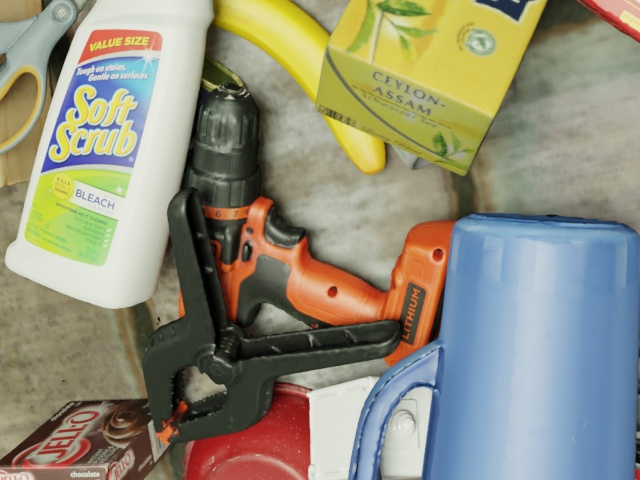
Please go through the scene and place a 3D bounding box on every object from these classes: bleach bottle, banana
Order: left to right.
[{"bbox_3d":[-0.128,-0.089,0.677,0.103,0.068,0.251,20,106,19],"label":"bleach bottle"},{"bbox_3d":[-0.027,-0.122,0.708,0.198,0.037,0.069,33,93,2],"label":"banana"}]

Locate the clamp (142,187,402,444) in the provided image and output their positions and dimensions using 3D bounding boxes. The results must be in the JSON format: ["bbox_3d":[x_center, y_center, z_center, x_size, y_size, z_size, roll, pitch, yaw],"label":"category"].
[{"bbox_3d":[-0.068,0.065,0.703,0.164,0.036,0.210,40,129,-8],"label":"clamp"}]

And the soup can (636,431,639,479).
[{"bbox_3d":[0.213,0.182,0.680,0.068,0.068,0.102,7,102,15],"label":"soup can"}]

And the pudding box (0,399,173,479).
[{"bbox_3d":[-0.165,0.152,0.764,0.090,0.113,0.039,-4,102,17],"label":"pudding box"}]

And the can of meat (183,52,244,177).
[{"bbox_3d":[-0.118,-0.099,0.735,0.102,0.057,0.084,37,110,7],"label":"can of meat"}]

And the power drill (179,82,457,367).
[{"bbox_3d":[-0.005,0.001,0.703,0.188,0.057,0.184,17,121,15],"label":"power drill"}]

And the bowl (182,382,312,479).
[{"bbox_3d":[-0.034,0.187,0.762,0.162,0.055,0.162,3,101,17],"label":"bowl"}]

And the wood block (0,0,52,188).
[{"bbox_3d":[-0.253,-0.142,0.749,0.091,0.090,0.206,-1,100,16],"label":"wood block"}]

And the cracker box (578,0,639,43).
[{"bbox_3d":[0.213,-0.207,0.558,0.072,0.164,0.214,37,108,9],"label":"cracker box"}]

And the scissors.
[{"bbox_3d":[-0.188,-0.151,0.692,0.096,0.016,0.202,29,92,-13],"label":"scissors"}]

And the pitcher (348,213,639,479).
[{"bbox_3d":[0.112,0.107,0.623,0.145,0.148,0.243,7,96,42],"label":"pitcher"}]

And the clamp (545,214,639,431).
[{"bbox_3d":[0.188,0.060,0.676,0.172,0.039,0.120,20,109,19],"label":"clamp"}]
